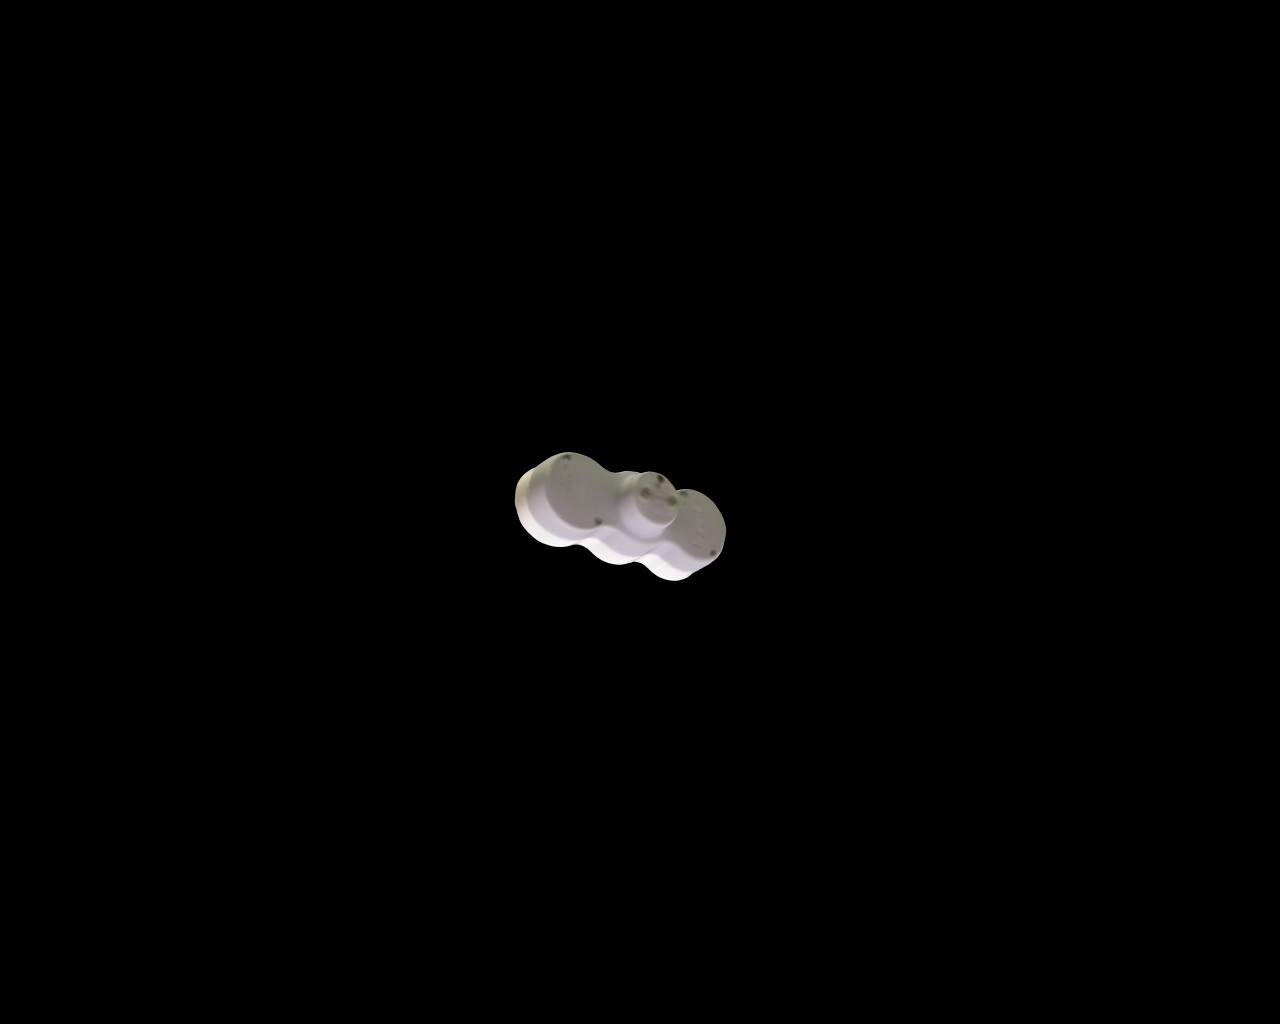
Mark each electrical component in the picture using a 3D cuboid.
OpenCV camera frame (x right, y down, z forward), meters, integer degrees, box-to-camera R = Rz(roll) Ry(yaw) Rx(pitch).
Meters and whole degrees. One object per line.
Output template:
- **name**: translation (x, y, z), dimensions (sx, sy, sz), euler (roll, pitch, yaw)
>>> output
- **electrical component**: translation (0.001, -0.003, 0.650), dimensions (0.138, 0.052, 0.073), euler (18, -32, -31)
